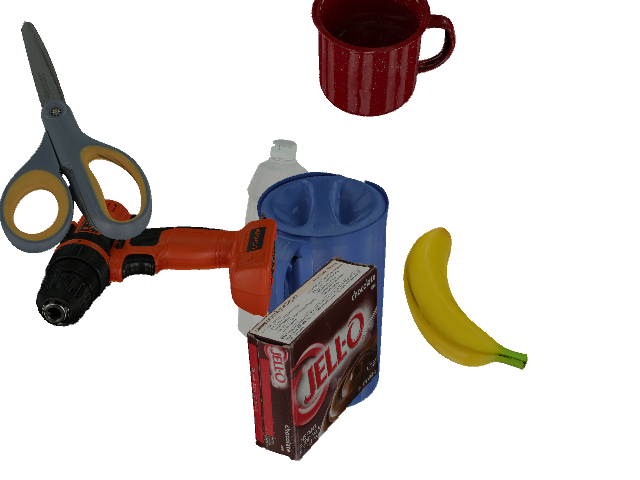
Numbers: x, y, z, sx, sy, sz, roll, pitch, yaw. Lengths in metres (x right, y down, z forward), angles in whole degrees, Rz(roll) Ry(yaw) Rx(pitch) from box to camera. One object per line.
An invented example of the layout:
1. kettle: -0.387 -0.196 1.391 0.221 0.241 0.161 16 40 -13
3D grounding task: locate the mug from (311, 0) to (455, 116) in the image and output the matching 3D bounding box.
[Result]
1. mug: 0.051 -0.157 0.866 0.117 0.093 0.081 -7 -36 -5

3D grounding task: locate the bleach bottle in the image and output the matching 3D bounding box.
1. bleach bottle: -0.047 -0.001 1.326 0.102 0.251 0.068 -8 23 -34

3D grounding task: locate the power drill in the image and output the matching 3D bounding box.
1. power drill: -0.134 0.022 0.909 0.187 0.057 0.184 5 28 1

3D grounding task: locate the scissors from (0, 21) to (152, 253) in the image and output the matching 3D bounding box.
1. scissors: -0.176 -0.063 0.657 0.096 0.202 0.016 -30 -33 -21

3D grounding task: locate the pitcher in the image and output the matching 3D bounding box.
1. pitcher: 0.002 0.063 1.128 0.149 0.243 0.145 -12 33 -15

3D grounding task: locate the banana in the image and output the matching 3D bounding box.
1. banana: 0.104 0.048 0.895 0.069 0.037 0.198 8 32 -20

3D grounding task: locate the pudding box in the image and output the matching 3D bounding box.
1. pudding box: -0.002 0.075 0.705 0.039 0.090 0.113 14 33 25
